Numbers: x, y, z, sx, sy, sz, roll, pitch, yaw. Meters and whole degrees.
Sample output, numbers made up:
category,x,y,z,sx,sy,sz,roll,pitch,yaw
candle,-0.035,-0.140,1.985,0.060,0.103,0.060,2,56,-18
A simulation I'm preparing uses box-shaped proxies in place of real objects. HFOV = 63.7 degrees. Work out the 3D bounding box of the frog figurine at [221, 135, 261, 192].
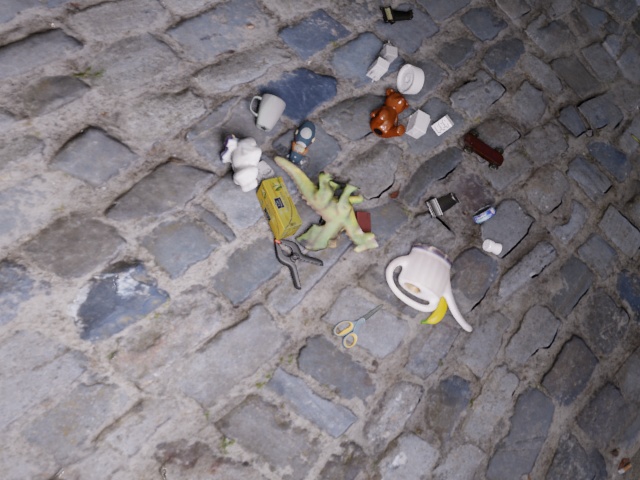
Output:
category,x,y,z,sx,sy,sz,roll,pitch,yaw
frog figurine,-0.221,-0.231,1.564,0.161,0.135,0.123,52,33,16

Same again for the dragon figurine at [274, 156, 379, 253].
category,x,y,z,sx,sy,sz,roll,pitch,yaw
dragon figurine,0.005,-0.082,1.625,0.409,0.244,0.122,22,-5,-6

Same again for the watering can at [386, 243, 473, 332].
category,x,y,z,sx,sy,sz,roll,pitch,yaw
watering can,0.387,0.148,1.738,0.347,0.228,0.102,29,-24,-5
